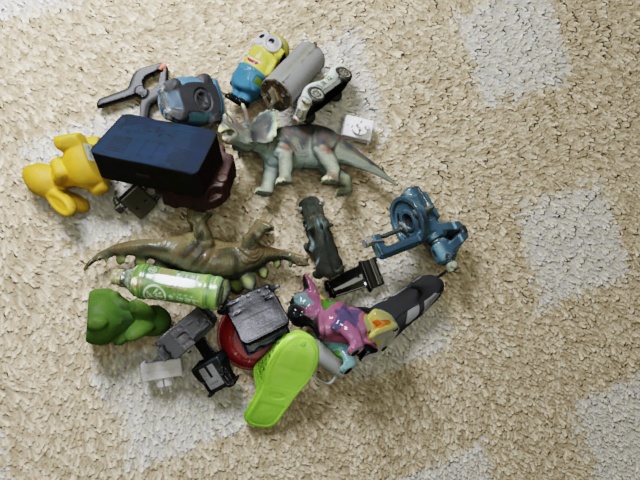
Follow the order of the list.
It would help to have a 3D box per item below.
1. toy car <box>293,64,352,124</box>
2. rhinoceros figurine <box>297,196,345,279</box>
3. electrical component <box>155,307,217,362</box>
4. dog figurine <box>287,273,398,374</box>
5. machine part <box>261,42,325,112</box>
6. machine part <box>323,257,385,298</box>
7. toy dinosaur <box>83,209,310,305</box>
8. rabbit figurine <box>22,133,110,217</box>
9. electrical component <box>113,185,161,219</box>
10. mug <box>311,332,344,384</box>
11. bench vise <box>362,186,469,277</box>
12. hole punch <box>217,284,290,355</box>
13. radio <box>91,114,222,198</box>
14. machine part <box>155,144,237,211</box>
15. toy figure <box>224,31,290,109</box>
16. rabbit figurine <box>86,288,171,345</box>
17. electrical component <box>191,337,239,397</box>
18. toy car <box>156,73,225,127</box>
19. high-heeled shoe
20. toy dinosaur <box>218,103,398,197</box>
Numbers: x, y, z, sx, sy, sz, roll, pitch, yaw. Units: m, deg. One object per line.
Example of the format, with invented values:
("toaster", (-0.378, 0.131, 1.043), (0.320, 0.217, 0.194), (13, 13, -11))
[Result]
("toy car", (0.006, -0.321, 1.173), (0.056, 0.073, 0.202), (39, 51, 5))
("rhinoceros figurine", (-0.002, -0.004, 1.188), (0.073, 0.112, 0.190), (-16, 74, -4))
("electrical component", (-0.286, 0.197, 1.140), (0.134, 0.115, 0.058), (-40, 92, -4))
("dog figurine", (0.039, 0.163, 1.168), (0.191, 0.108, 0.219), (-25, 59, -27))
("machine part", (-0.057, -0.355, 1.164), (0.079, 0.079, 0.243), (36, 53, -7))
("machine part", (0.078, 0.094, 1.240), (0.139, 0.039, 0.084), (-18, 98, -10))
("toy dinosaur", (-0.256, 0.032, 1.155), (0.472, 0.105, 0.198), (8, 92, -5))
("rabbit figurine", (-0.528, -0.131, 1.120), (0.173, 0.122, 0.162), (-14, 101, 5))
("electrical component", (-0.397, -0.093, 1.162), (0.102, 0.045, 0.078), (-50, 125, -4))
("mug", (0.014, 0.261, 1.211), (0.107, 0.081, 0.109), (28, 88, 2))
("bench vise", (0.207, -0.006, 1.210), (0.241, 0.129, 0.223), (-19, 85, -26))
("hole punch", (-0.129, 0.169, 1.134), (0.142, 0.092, 0.116), (-25, 60, -11))
("radio", (-0.321, -0.172, 1.077), (0.230, 0.073, 0.131), (13, 53, 10))
("machine part", (-0.264, -0.140, 1.131), (0.179, 0.056, 0.179), (0, 52, -1))
("toy figure", (-0.138, -0.375, 1.187), (0.082, 0.089, 0.180), (31, 93, -4))
("rabbit figurine", (-0.393, 0.158, 1.119), (0.170, 0.159, 0.121), (4, 79, -24))
("electrical component", (-0.237, 0.272, 1.171), (0.075, 0.048, 0.119), (-26, 97, 13))
("toy car", (-0.287, -0.289, 1.146), (0.161, 0.103, 0.109), (-24, 103, -49))
("high-heeled shoe", (0.189, 0.179, 1.259), (0.248, 0.145, 0.086), (-53, 55, 18))
("toy dinosaur", (-0.030, -0.198, 1.188), (0.405, 0.131, 0.192), (0, 78, -19))
